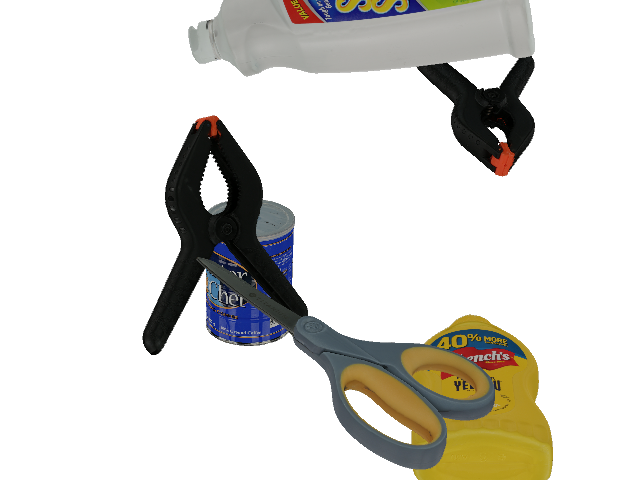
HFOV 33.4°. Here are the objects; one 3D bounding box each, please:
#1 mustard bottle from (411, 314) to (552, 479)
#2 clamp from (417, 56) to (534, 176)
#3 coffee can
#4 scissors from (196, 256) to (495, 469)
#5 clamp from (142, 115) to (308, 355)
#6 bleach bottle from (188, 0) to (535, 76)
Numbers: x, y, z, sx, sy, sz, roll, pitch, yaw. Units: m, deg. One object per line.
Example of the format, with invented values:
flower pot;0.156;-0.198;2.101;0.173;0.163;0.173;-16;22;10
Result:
mustard bottle;0.117;0.111;0.806;0.096;0.058;0.191;-3;25;7
clamp;0.151;-0.132;1.028;0.120;0.039;0.171;3;44;3
coffee can;-0.082;0.036;1.233;0.103;0.140;0.103;2;26;-1
scissors;0.016;0.052;0.585;0.096;0.016;0.202;-10;34;-29
clamp;-0.083;-0.006;0.964;0.164;0.210;0.036;0;0;-33
bleach bottle;0.025;-0.163;0.789;0.251;0.102;0.068;-10;-29;12
